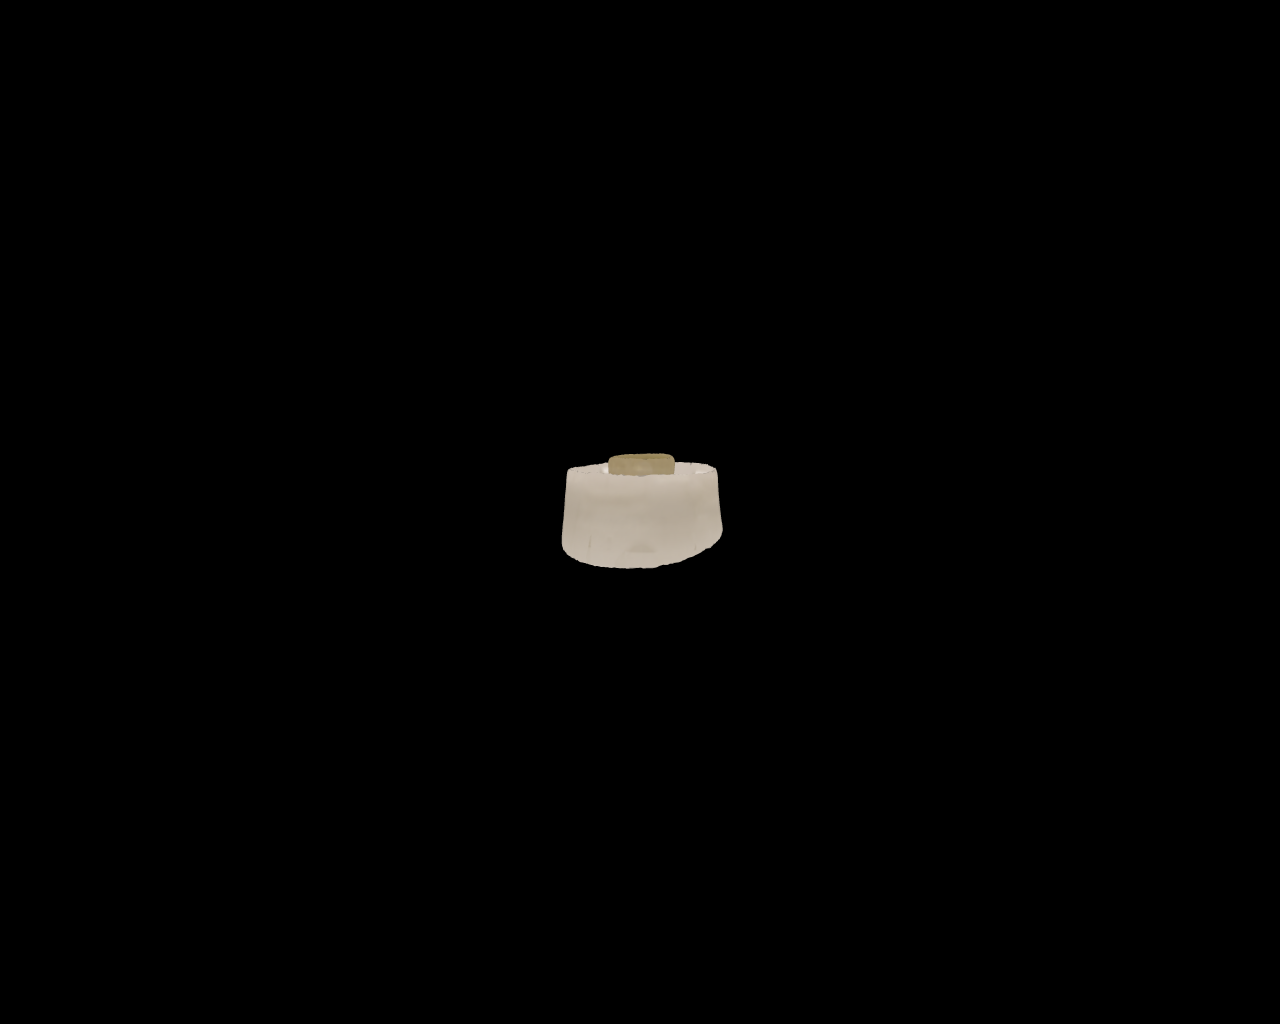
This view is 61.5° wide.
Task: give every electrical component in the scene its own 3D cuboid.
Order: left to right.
[{"bbox_3d":[0.001,-0.003,0.650,0.099,0.064,0.099,0,8,0],"label":"electrical component"}]
